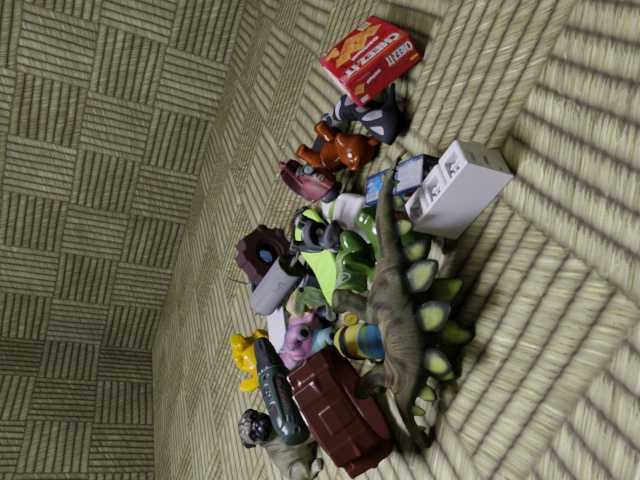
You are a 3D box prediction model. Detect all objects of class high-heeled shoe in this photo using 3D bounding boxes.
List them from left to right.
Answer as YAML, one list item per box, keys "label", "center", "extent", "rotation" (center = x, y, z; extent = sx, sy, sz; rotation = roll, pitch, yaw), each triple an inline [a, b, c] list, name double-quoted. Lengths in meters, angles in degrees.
- label: "high-heeled shoe"
  center: [0.097, -0.252, 1.186]
  extent: [0.249, 0.086, 0.145]
  rotation: [-10, 69, 59]

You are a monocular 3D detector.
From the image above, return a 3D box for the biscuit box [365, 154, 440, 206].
- label: "biscuit box"
  center: [0.159, -0.105, 1.016]
  extent: [0.203, 0.063, 0.059]
  rotation: [165, 112, -65]

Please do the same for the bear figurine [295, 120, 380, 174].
- label: "bear figurine"
  center: [0.043, -0.214, 1.248]
  extent: [0.120, 0.132, 0.196]
  rotation: [-54, 14, -11]

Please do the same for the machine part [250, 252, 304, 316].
- label: "machine part"
  center: [-0.112, 0.117, 1.375]
  extent: [0.243, 0.079, 0.079]
  rotation: [-51, 35, 35]

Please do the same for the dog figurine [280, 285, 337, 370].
- label: "dog figurine"
  center: [-0.047, 0.235, 1.289]
  extent: [0.219, 0.108, 0.192]
  rotation: [124, 147, -47]

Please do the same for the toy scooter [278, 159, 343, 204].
- label: "toy scooter"
  center: [-0.032, -0.143, 1.266]
  extent: [0.075, 0.135, 0.184]
  rotation: [-54, 18, -13]

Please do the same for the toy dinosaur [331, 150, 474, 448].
- label: "toy dinosaur"
  center: [0.128, 0.105, 0.849]
  extent: [0.199, 0.105, 0.471]
  rotation: [-12, 92, 34]

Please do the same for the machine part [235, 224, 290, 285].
- label: "machine part"
  center: [-0.150, 0.043, 1.513]
  extent: [0.056, 0.179, 0.179]
  rotation: [-39, 46, 51]

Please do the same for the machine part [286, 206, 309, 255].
- label: "machine part"
  center: [-0.060, -0.025, 1.510]
  extent: [0.084, 0.039, 0.139]
  rotation: [-8, 71, 60]

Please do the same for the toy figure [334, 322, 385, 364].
- label: "toy figure"
  center: [0.095, 0.184, 1.004]
  extent: [0.180, 0.089, 0.082]
  rotation: [-26, 48, 63]

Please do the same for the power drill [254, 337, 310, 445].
- label: "power drill"
  center: [-0.023, 0.294, 1.083]
  extent: [0.086, 0.207, 0.232]
  rotation: [-55, 35, 31]

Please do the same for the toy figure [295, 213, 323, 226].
- label: "toy figure"
  center: [-0.019, -0.040, 1.404]
  extent: [0.155, 0.058, 0.064]
  rotation: [14, 132, 65]

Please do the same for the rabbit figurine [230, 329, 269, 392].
- label: "rabbit figurine"
  center: [-0.185, 0.362, 1.540]
  extent: [0.173, 0.122, 0.162]
  rotation: [33, 115, 45]

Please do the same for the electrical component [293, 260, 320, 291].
- label: "electrical component"
  center: [-0.026, 0.092, 1.368]
  extent: [0.075, 0.048, 0.119]
  rotation: [38, 115, 63]

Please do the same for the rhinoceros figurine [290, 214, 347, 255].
- label: "rhinoceros figurine"
  center: [-0.002, -0.003, 1.138]
  extent: [0.190, 0.112, 0.073]
  rotation: [155, 135, -76]

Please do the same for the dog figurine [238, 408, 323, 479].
- label: "dog figurine"
  center: [-0.100, 0.467, 1.200]
  extent: [0.121, 0.190, 0.172]
  rotation: [162, 115, -64]

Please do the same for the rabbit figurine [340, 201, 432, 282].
- label: "rabbit figurine"
  center: [0.116, 0.025, 0.961]
  extent: [0.121, 0.159, 0.170]
  rotation: [-90, 2, -50]

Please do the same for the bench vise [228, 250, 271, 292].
- label: "bench vise"
  center: [-0.186, 0.107, 1.633]
  extent: [0.241, 0.129, 0.223]
  rotation: [-96, 31, -51]

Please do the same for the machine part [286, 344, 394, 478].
- label: "machine part"
  center: [0.036, 0.287, 0.921]
  extent: [0.087, 0.201, 0.201]
  rotation: [-37, 79, 6]

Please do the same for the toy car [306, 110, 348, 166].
- label: "toy car"
  center: [0.013, -0.251, 1.420]
  extent: [0.201, 0.056, 0.074]
  rotation: [-61, 36, 38]
